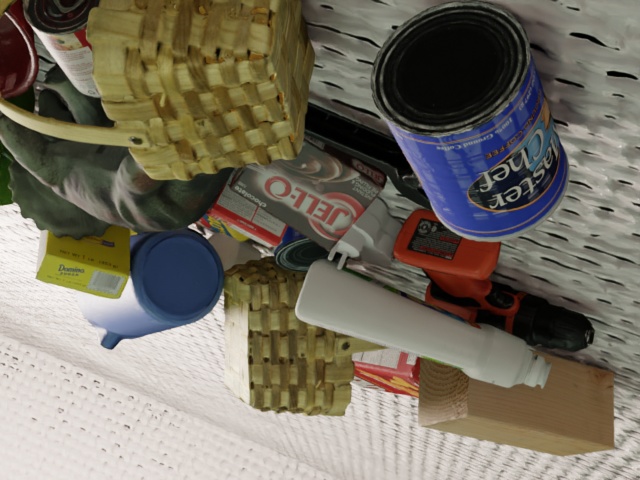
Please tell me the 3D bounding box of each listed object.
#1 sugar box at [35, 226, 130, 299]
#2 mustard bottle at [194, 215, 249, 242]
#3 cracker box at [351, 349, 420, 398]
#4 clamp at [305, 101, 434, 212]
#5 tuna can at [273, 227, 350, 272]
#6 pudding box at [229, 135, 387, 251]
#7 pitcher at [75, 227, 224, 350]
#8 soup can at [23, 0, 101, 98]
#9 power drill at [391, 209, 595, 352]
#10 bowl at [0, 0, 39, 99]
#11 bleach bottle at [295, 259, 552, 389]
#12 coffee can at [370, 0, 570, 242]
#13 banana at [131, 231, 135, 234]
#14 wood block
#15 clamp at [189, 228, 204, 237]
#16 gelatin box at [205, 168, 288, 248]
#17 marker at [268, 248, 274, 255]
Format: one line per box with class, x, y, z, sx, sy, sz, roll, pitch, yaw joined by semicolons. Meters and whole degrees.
sugar box;-0.257;-0.016;1.172;0.093;0.176;0.048;17;127;-23
mustard bottle;-0.123;-0.041;1.167;0.192;0.058;0.096;18;164;18
cracker box;0.097;0.160;1.395;0.214;0.072;0.164;4;161;45
clamp;0.085;-0.065;0.869;0.209;0.036;0.165;33;161;-29
tuna can;-0.007;0.001;1.114;0.086;0.034;0.086;-6;154;-3
pudding box;-0.010;-0.054;0.950;0.113;0.039;0.090;33;126;-9
pitcher;-0.198;0.041;1.272;0.243;0.144;0.149;-13;98;65
soup can;-0.194;-0.171;0.885;0.068;0.068;0.102;19;161;17
power drill;0.164;0.046;1.044;0.185;0.057;0.187;13;158;33
bowl;-0.317;-0.199;0.948;0.162;0.055;0.162;11;146;8
bleach bottle;0.105;0.090;1.063;0.251;0.068;0.102;20;180;10
coffee can;0.104;-0.075;0.714;0.103;0.102;0.140;14;159;30
banana;-0.264;-0.048;1.370;0.070;0.037;0.198;4;159;8
wood block;0.218;0.175;1.178;0.205;0.091;0.090;16;156;-27
clamp;-0.133;0.040;1.432;0.171;0.039;0.120;33;161;-22
gelatin box;-0.056;-0.048;1.013;0.073;0.089;0.030;28;165;-14
marker;-0.013;0.037;1.303;0.121;0.020;0.020;35;159;-29
